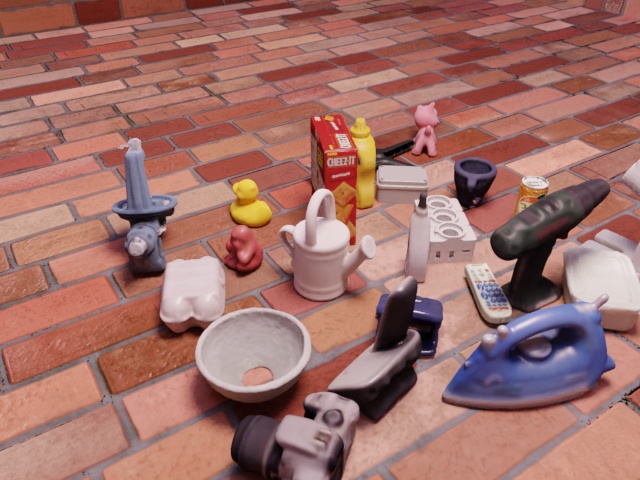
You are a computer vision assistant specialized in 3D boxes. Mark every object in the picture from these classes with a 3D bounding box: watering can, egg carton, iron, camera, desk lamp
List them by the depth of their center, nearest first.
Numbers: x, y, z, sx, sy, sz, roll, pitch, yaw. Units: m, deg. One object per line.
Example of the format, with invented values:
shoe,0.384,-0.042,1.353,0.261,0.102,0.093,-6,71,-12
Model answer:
camera,-0.033,0.251,0.723,0.136,0.101,0.143,13,38,17
iron,0.300,0.155,0.824,0.259,0.141,0.118,-11,37,-15
egg carton,-0.214,0.089,0.973,0.107,0.069,0.150,-6,36,-8
watering can,0.010,0.002,0.988,0.172,0.194,0.101,2,36,3
desk lamp,0.597,-0.028,1.018,0.118,0.214,0.202,-26,43,-31

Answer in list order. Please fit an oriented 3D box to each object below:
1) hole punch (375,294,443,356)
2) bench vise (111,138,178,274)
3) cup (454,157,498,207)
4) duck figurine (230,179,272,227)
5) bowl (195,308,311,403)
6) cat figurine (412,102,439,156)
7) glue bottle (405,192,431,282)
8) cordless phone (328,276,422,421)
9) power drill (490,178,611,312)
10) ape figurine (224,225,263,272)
hole punch,0.141,0.119,0.916,0.108,0.091,0.101,7,36,9
bench vise,-0.317,-0.062,1.053,0.122,0.220,0.206,-16,39,-21
cup,0.328,-0.113,1.236,0.091,0.095,0.118,11,37,15
duck figurine,-0.146,-0.083,1.199,0.104,0.086,0.078,30,45,35
bowl,-0.095,0.180,0.843,0.167,0.075,0.167,0,36,0
cat figurine,0.272,-0.293,1.465,0.067,0.118,0.128,4,36,6
glue bottle,0.177,-0.011,1.026,0.037,0.173,0.078,1,36,2
cordless phone,0.082,0.144,0.800,0.093,0.185,0.148,24,42,30
power drill,0.379,0.011,0.966,0.230,0.208,0.075,-19,40,-24
ape figurine,-0.144,0.012,1.061,0.076,0.092,0.077,-6,36,-8
